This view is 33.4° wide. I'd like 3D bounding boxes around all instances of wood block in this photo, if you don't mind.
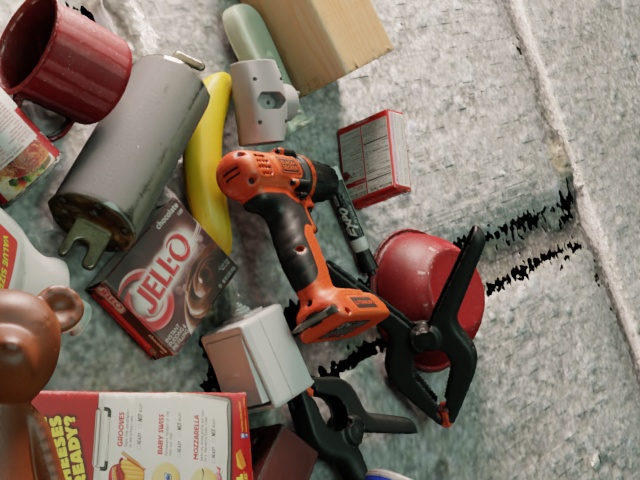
[{"bbox_3d":[-0.022,-0.260,1.095,0.090,0.090,0.206,-34,100,-43],"label":"wood block"}]

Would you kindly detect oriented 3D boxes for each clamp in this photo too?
[{"bbox_3d":[0.025,0.195,1.021,0.171,0.039,0.120,36,50,-30],"label":"clamp"},{"bbox_3d":[0.095,0.094,1.086,0.036,0.164,0.210,-73,156,-72],"label":"clamp"}]

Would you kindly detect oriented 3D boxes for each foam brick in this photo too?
[{"bbox_3d":[-0.046,0.208,0.937,0.051,0.053,0.078,43,50,-25],"label":"foam brick"}]

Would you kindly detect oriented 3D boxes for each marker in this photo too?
[{"bbox_3d":[0.032,-0.019,1.113,0.020,0.020,0.121,-25,94,-45],"label":"marker"}]

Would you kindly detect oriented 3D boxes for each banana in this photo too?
[{"bbox_3d":[-0.099,-0.083,0.998,0.069,0.037,0.198,23,61,-36],"label":"banana"}]

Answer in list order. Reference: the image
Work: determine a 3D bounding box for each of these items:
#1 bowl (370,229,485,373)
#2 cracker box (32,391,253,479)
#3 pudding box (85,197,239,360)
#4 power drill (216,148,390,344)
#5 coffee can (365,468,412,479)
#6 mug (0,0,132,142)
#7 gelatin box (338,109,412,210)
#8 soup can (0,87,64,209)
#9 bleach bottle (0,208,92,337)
[{"bbox_3d":[0.129,0.059,1.153,0.161,0.055,0.162,16,65,-39],"label":"bowl"},{"bbox_3d":[-0.152,0.202,0.827,0.213,0.072,0.164,7,70,-41],"label":"cracker box"},{"bbox_3d":[-0.134,0.033,0.923,0.090,0.039,0.113,49,48,-19],"label":"pudding box"},{"bbox_3d":[-0.007,0.001,1.003,0.184,0.057,0.188,-1,61,-60],"label":"power drill"},{"bbox_3d":[0.056,0.291,0.950,0.102,0.103,0.140,43,64,-25],"label":"coffee can"},{"bbox_3d":[-0.214,-0.135,0.878,0.081,0.093,0.117,25,85,-41],"label":"mug"},{"bbox_3d":[0.057,-0.084,1.121,0.030,0.073,0.089,8,70,-43],"label":"gelatin box"},{"bbox_3d":[-0.258,-0.081,0.825,0.102,0.069,0.068,50,48,-18],"label":"soup can"},{"bbox_3d":[-0.274,-0.005,0.789,0.250,0.068,0.102,36,57,-32],"label":"bleach bottle"}]
